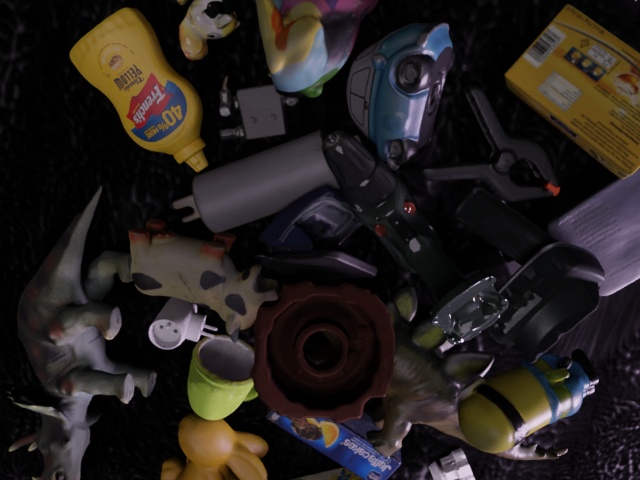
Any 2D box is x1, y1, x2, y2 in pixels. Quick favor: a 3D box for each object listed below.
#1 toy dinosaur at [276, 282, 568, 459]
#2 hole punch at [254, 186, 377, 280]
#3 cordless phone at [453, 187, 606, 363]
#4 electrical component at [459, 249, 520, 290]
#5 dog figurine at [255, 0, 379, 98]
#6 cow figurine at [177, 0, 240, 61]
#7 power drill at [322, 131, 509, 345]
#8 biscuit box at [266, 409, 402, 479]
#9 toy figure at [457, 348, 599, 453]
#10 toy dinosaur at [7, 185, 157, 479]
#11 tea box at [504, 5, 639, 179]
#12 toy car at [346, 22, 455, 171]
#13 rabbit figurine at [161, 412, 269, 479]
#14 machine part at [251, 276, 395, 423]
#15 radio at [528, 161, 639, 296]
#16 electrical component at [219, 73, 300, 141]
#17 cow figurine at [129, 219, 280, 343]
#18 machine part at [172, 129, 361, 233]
[{"bbox_3d":[0.134,0.191,0.720,0.471,0.105,0.198,41,103,-16],"label":"toy dinosaur"},{"bbox_3d":[-0.001,-0.002,0.650,0.116,0.142,0.092,-9,73,32],"label":"hole punch"},{"bbox_3d":[0.216,0.037,0.630,0.184,0.089,0.146,38,124,7],"label":"cordless phone"},{"bbox_3d":[0.232,0.055,0.695,0.119,0.048,0.074,-21,107,11],"label":"electrical component"},{"bbox_3d":[0.038,-0.258,0.556,0.219,0.108,0.191,-13,84,3],"label":"dog figurine"},{"bbox_3d":[-0.116,-0.284,0.586,0.098,0.068,0.167,-2,110,-3],"label":"cow figurine"},{"bbox_3d":[0.098,0.003,0.576,0.086,0.207,0.231,-43,139,3],"label":"power drill"},{"bbox_3d":[0.023,0.269,0.772,0.202,0.063,0.059,35,109,-9],"label":"biscuit box"},{"bbox_3d":[0.250,0.190,0.647,0.180,0.089,0.082,-15,102,-9],"label":"toy figure"},{"bbox_3d":[-0.338,0.126,0.719,0.192,0.131,0.404,-1,103,3],"label":"toy dinosaur"},{"bbox_3d":[0.295,-0.156,0.574,0.170,0.068,0.098,46,108,13],"label":"tea box"},{"bbox_3d":[0.083,-0.167,0.604,0.103,0.109,0.161,23,127,20],"label":"toy car"},{"bbox_3d":[-0.156,0.326,0.772,0.162,0.122,0.173,0,109,-2],"label":"rabbit figurine"},{"bbox_3d":[0.003,0.126,0.634,0.179,0.056,0.179,0,95,-1],"label":"machine part"},{"bbox_3d":[0.387,-0.044,0.639,0.229,0.073,0.131,-36,105,16],"label":"radio"},{"bbox_3d":[-0.074,-0.157,0.637,0.102,0.045,0.078,-1,108,4],"label":"electrical component"},{"bbox_3d":[-0.147,0.053,0.694,0.195,0.085,0.127,12,111,2],"label":"cow figurine"},{"bbox_3d":[-0.062,-0.069,0.651,0.243,0.079,0.079,-18,107,8],"label":"machine part"}]
